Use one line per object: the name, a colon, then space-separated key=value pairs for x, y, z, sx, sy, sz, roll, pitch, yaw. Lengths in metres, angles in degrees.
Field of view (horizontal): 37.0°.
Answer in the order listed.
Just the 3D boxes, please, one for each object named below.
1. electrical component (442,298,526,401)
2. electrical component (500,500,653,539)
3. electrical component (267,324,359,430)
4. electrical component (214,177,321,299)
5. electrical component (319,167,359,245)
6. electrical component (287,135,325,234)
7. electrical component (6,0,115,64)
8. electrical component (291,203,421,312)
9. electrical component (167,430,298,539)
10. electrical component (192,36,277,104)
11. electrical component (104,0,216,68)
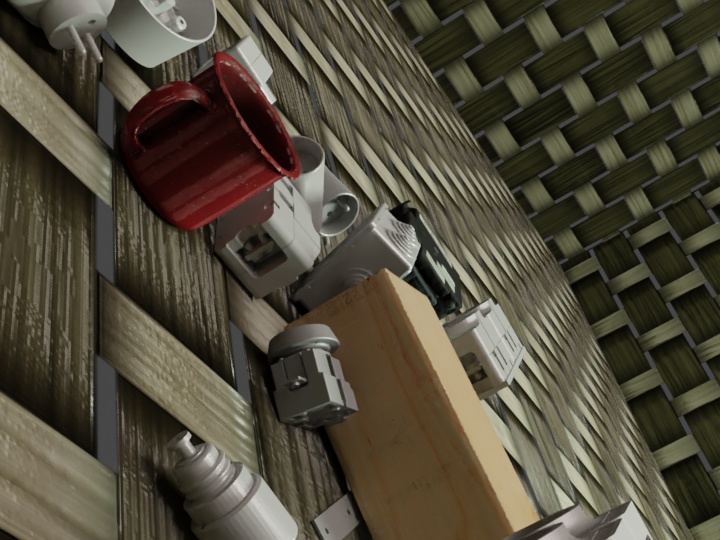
electrical component: x=0.077 y=0.081 z=0.932 sx=0.060 sy=0.105 sz=0.186 roll=61 pitch=13 yaw=2
electrical component: x=0.031 y=0.157 z=0.426 sx=0.060 sy=0.186 sz=0.105 roll=63 pitch=13 yaw=12
electrical component: x=-0.033 y=0.068 z=0.692 sx=0.066 sy=0.048 sz=0.055 roll=34 pitch=36 yaw=-62
electrical component: x=-0.065 y=-0.026 z=0.761 sx=0.055 sy=0.050 sz=0.089 roll=52 pitch=15 yaw=-27
electrical component: x=-0.038 y=-0.055 z=0.923 sx=0.077 sy=0.044 sz=0.079 roll=47 pitch=-23 yaw=37
electrical component: x=-0.065 y=-0.069 z=0.837 sx=0.079 sy=0.044 sz=0.077 roll=29 pitch=-36 yaw=19
electrical component: x=-0.177 y=-0.159 z=0.641 sx=0.079 sy=0.044 sz=0.077 roll=62 pitch=13 yaw=9
electrical component: x=0.000 y=0.000 z=0.843 sx=0.048 sy=0.100 sz=0.099 roll=46 pitch=15 yaw=-4
electrical component: x=-0.063 y=0.109 z=0.503 sx=0.078 sy=0.040 sz=0.040 roll=56 pitch=14 yaw=-14
electrical component: x=-0.097 y=-0.151 z=0.914 sx=0.076 sy=0.047 sz=0.065 roll=56 pitch=14 yaw=-16
electrical component: x=-0.153 y=-0.197 z=0.769 sx=0.099 sy=0.064 sz=0.099 roll=55 pitch=15 yaw=-22
